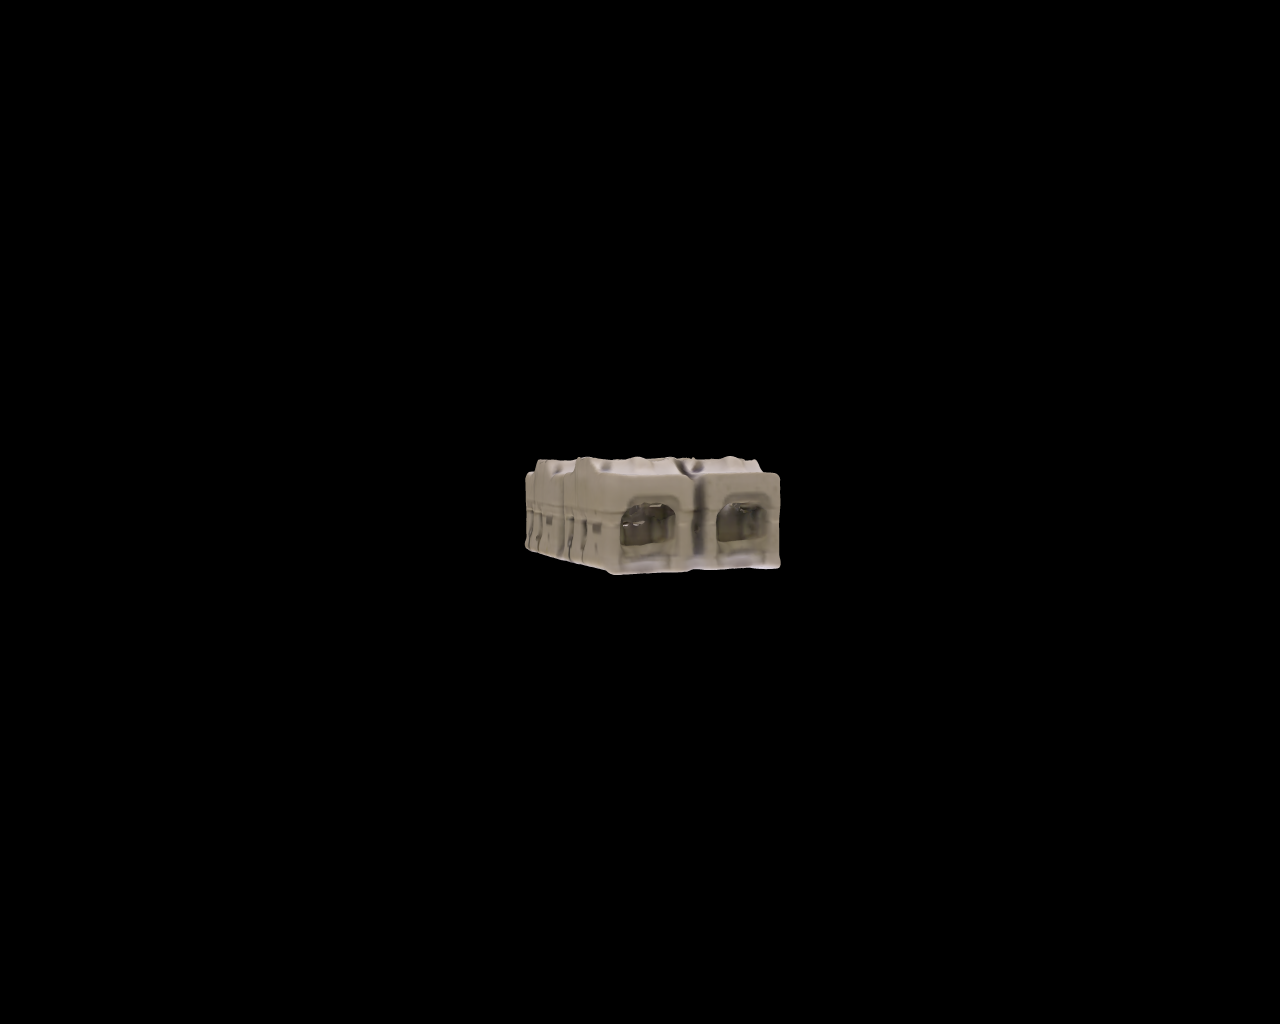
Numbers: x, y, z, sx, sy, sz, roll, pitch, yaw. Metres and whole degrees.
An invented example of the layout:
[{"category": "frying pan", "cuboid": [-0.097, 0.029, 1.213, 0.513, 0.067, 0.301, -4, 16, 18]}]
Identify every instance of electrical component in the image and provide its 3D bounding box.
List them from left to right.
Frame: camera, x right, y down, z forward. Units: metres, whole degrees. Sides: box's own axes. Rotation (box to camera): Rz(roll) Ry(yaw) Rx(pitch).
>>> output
[{"category": "electrical component", "cuboid": [0.001, -0.003, 0.650, 0.105, 0.060, 0.186, -1, 3, -19]}]
